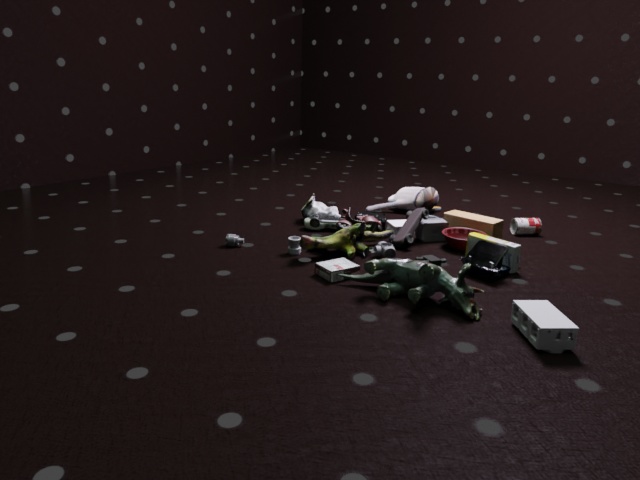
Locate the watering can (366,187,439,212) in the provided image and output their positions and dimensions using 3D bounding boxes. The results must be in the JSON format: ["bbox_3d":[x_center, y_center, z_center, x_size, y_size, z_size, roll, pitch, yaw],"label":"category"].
[{"bbox_3d":[0.394,-0.177,2.361,0.351,0.103,0.225,-24,20,-34],"label":"watering can"}]

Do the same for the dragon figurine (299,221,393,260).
[{"bbox_3d":[0.073,-0.008,1.807,0.243,0.122,0.411,3,5,32],"label":"dragon figurine"}]

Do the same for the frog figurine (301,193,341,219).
[{"bbox_3d":[0.007,-0.108,2.141,0.159,0.123,0.137,39,-5,-5],"label":"frog figurine"}]
